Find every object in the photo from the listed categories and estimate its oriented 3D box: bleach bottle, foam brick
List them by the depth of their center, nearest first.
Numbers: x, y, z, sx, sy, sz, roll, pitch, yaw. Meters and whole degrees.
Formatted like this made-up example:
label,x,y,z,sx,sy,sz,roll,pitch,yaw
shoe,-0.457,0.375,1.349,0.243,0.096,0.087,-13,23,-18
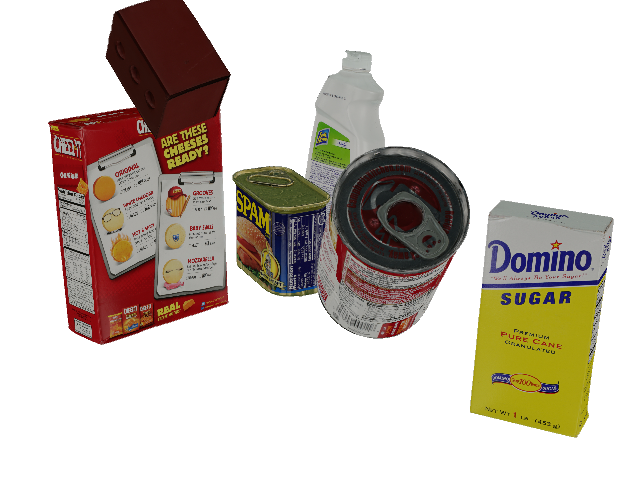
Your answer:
label,x,y,z,sx,sy,sz,roll,pitch,yaw
foam brick,-0.107,-0.122,0.740,0.051,0.078,0.053,-24,-18,-28
bleach bottle,0.032,-0.075,1.144,0.103,0.251,0.067,18,18,38

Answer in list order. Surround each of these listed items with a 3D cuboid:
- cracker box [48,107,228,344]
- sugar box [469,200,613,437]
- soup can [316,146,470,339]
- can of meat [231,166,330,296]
label,x,y,z,sx,sy,sz,roll,pitch,yaw
cracker box,-0.177,-0.023,1.062,0.163,0.214,0.072,-17,22,-42
sugar box,0.175,0.062,0.853,0.093,0.176,0.048,10,23,23
soup can,0.035,0.005,0.560,0.068,0.068,0.102,0,-24,-5
can of meat,-0.035,-0.008,0.914,0.057,0.084,0.102,-11,25,-26
